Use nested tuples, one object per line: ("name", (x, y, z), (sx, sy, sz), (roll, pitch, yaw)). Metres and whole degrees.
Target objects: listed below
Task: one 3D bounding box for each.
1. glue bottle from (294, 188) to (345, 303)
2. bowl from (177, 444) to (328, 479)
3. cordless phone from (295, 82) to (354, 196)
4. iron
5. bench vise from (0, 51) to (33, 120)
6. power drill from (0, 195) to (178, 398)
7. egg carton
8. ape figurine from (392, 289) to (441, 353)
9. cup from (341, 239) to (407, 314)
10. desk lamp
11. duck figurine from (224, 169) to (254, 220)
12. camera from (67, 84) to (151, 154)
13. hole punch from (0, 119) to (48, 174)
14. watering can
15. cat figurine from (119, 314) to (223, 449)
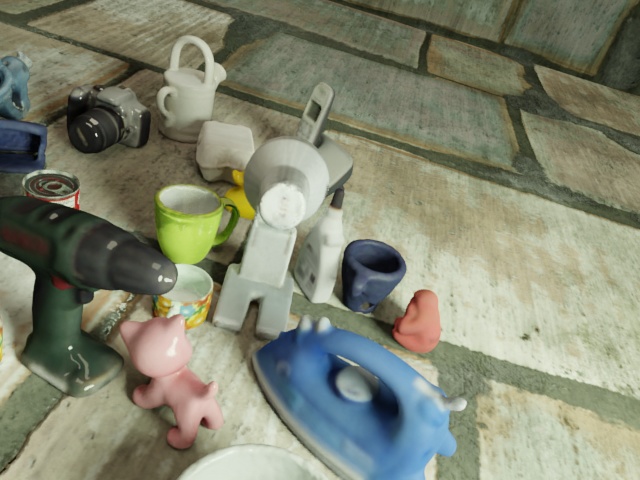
("glue bottle", (0.007, 0.003, 0.807), (0.037, 0.173, 0.078), (-4, 39, -28))
("bowl", (-0.059, 0.266, 0.489), (0.167, 0.075, 0.167), (12, 34, -8))
("cordless phone", (0.006, -0.186, 1.067), (0.094, 0.185, 0.147), (-17, 46, -40))
("iron", (0.033, 0.156, 0.627), (0.257, 0.141, 0.119), (31, 36, 20))
("bench vise", (-0.559, -0.292, 0.936), (0.122, 0.220, 0.207), (8, 35, -13))
("power drill", (-0.247, 0.057, 0.584), (0.229, 0.208, 0.076), (26, 35, 14))
("egg carton", (-0.174, -0.165, 1.060), (0.107, 0.069, 0.150), (6, 35, -16))
("ape figurine", (0.137, 0.105, 0.791), (0.078, 0.092, 0.076), (-16, 45, -39))
("cup", (0.063, 0.065, 0.812), (0.091, 0.095, 0.118), (25, 35, 12))
("desk lamp", (-0.059, -0.013, 0.763), (0.118, 0.213, 0.203), (13, 34, -6))
("duck figurine", (-0.105, -0.086, 0.963), (0.104, 0.086, 0.077), (13, 34, -6))
("camera", (-0.391, -0.218, 1.011), (0.143, 0.101, 0.137), (21, 34, 6))
("hole punch", (-0.489, -0.164, 0.900), (0.109, 0.091, 0.101), (1, 37, -23))
("watering can", (-0.250, -0.300, 1.108), (0.101, 0.194, 0.173), (16, 34, -2))
("cat figurine", (-0.153, 0.133, 0.598), (0.127, 0.118, 0.067), (34, 37, 24))
